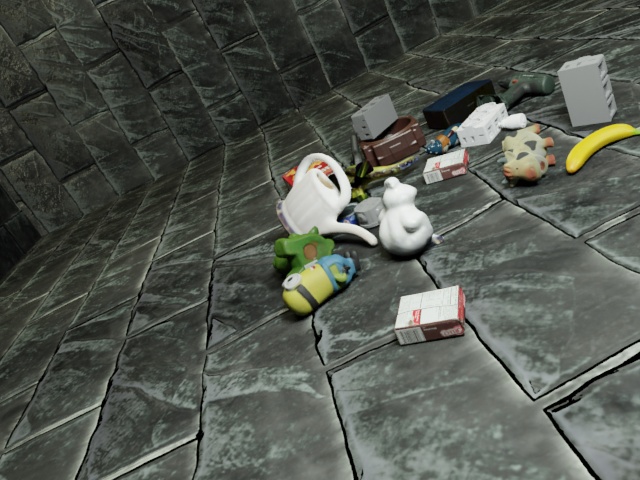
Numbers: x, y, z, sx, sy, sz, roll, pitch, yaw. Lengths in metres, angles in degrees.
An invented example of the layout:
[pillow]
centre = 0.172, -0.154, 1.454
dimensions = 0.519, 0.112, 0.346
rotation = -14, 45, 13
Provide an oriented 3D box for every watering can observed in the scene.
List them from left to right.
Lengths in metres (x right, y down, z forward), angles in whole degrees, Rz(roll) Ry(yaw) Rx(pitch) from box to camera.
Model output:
[watering can]
centre = 0.004, -0.066, 1.317
dimensions = 0.221, 0.103, 0.355
rotation = -46, 52, 26

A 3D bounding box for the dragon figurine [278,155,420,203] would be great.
[dragon figurine]
centre = 0.075, -0.166, 1.520
dimensions = 0.412, 0.121, 0.244
rotation = -22, 14, -11

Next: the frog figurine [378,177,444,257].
[frog figurine]
centre = 0.170, -0.049, 1.086
dimensions = 0.123, 0.157, 0.138
rotation = -34, 23, -12
